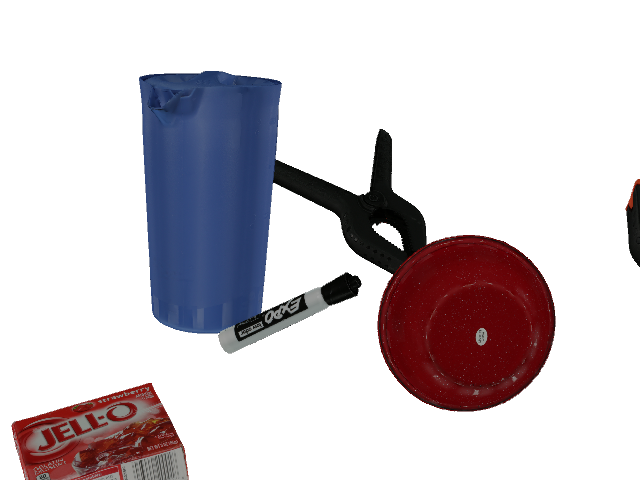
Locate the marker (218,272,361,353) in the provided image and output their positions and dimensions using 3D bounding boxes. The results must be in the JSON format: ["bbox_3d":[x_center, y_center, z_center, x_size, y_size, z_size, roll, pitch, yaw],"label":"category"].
[{"bbox_3d":[-0.023,0.054,0.800,0.121,0.020,0.020,-26,-10,21],"label":"marker"}]

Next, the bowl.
[{"bbox_3d":[0.133,0.078,0.931,0.162,0.162,0.055,0,6,-4],"label":"bowl"}]

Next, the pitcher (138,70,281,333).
[{"bbox_3d":[-0.101,-0.042,1.034,0.149,0.243,0.145,-2,15,-16],"label":"pitcher"}]

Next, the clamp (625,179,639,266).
[{"bbox_3d":[0.267,0.021,0.694,0.120,0.039,0.171,-3,46,-21],"label":"clamp"}]

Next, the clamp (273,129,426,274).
[{"bbox_3d":[0.043,-0.036,1.178,0.164,0.210,0.036,-13,-36,-22],"label":"clamp"}]

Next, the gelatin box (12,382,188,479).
[{"bbox_3d":[-0.131,0.123,0.628,0.089,0.030,0.073,-14,27,-19],"label":"gelatin box"}]
